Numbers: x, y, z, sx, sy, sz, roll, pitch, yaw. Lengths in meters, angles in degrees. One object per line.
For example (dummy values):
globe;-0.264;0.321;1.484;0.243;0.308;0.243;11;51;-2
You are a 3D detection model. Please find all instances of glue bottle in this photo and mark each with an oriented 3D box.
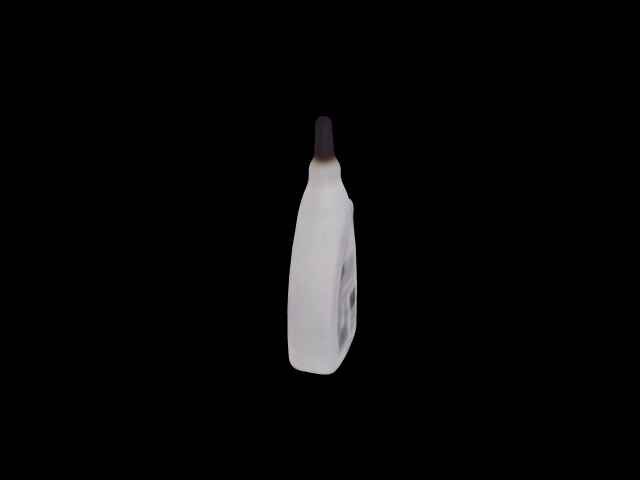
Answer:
glue bottle;0.004;0.001;0.400;0.037;0.173;0.078;6;20;17
